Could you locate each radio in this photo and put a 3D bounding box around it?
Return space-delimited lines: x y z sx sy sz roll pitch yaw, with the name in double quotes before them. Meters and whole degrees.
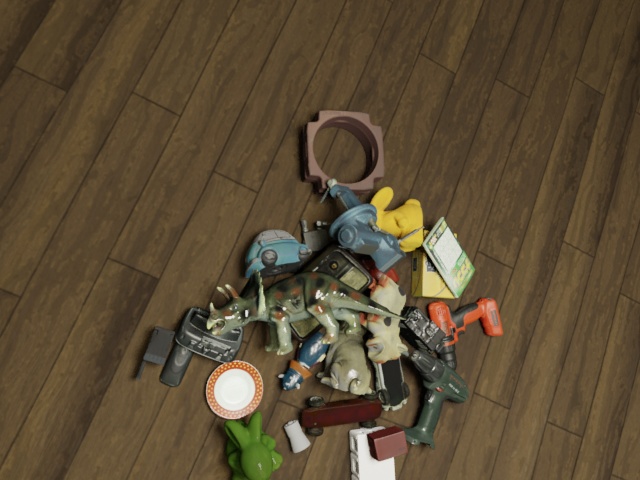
"radio" -0.001 0.116 1.251 0.229 0.073 0.131 -42 94 3

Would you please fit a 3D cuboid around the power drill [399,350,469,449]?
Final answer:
"power drill" 0.257 0.388 1.302 0.232 0.086 0.207 31 76 -36

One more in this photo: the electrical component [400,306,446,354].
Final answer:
"electrical component" 0.243 0.222 1.325 0.134 0.115 0.058 46 76 -11

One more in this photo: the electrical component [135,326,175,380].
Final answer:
"electrical component" -0.356 0.247 1.164 0.048 0.075 0.119 19 74 -13

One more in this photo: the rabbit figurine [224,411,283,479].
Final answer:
"rabbit figurine" -0.138 0.451 1.152 0.121 0.170 0.159 -13 87 -18

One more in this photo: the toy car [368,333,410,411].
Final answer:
"toy car" 0.168 0.318 1.318 0.073 0.056 0.201 -12 94 -24

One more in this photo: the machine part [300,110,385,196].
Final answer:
"machine part" 0.053 -0.214 1.342 0.201 0.087 0.201 -1 83 -15

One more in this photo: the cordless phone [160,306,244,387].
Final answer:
"cordless phone" -0.264 0.255 1.200 0.146 0.089 0.184 26 88 -13

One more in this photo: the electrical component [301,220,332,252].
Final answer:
"electrical component" -0.003 -0.003 1.318 0.078 0.045 0.102 -3 84 -19

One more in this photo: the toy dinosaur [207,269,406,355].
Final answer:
"toy dinosaur" -0.035 0.134 1.162 0.405 0.131 0.192 -14 91 -2

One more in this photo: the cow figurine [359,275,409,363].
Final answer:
"cow figurine" 0.151 0.191 1.237 0.127 0.085 0.195 31 58 -22

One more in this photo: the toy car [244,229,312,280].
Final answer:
"toy car" -0.107 0.025 1.256 0.162 0.109 0.103 -12 69 -26

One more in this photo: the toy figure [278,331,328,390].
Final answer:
"toy figure" -0.035 0.287 1.263 0.154 0.064 0.057 -54 130 -13

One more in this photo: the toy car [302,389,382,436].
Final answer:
"toy car" 0.052 0.407 1.277 0.202 0.053 0.089 -3 102 -17

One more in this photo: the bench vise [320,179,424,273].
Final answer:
"bench vise" 0.095 -0.043 1.226 0.223 0.129 0.241 -2 52 -45

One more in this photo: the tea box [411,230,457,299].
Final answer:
"tea box" 0.294 0.065 1.386 0.098 0.068 0.169 4 83 -17

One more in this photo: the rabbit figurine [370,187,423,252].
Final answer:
"rabbit figurine" 0.166 -0.049 1.342 0.173 0.122 0.162 -1 90 2

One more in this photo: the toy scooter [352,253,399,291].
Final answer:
"toy scooter" 0.105 0.070 1.327 0.184 0.075 0.135 -3 84 -13

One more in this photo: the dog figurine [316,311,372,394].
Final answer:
"dog figurine" 0.077 0.248 1.249 0.121 0.172 0.190 18 85 -25
